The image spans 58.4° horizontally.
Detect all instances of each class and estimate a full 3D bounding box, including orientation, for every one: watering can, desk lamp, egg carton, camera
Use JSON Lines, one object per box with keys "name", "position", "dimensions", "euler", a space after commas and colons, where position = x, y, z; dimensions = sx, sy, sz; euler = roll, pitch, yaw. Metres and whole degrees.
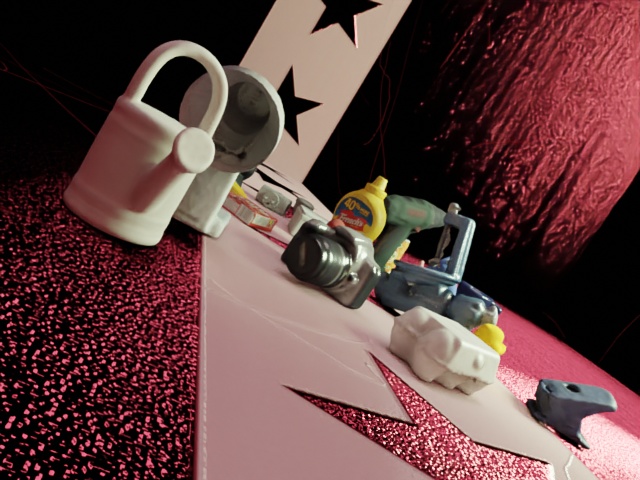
{"name": "watering can", "position": [-0.153, -0.097, 0.557], "dimensions": [0.172, 0.194, 0.101], "euler": [35, 8, 29]}
{"name": "desk lamp", "position": [-0.127, -0.118, 0.742], "dimensions": [0.118, 0.213, 0.203], "euler": [31, 7, -8]}
{"name": "egg carton", "position": [0.162, 0.145, 0.744], "dimensions": [0.151, 0.069, 0.107], "euler": [26, 9, -41]}
{"name": "camera", "position": [0.006, 0.018, 0.830], "dimensions": [0.142, 0.101, 0.137], "euler": [36, 8, 34]}

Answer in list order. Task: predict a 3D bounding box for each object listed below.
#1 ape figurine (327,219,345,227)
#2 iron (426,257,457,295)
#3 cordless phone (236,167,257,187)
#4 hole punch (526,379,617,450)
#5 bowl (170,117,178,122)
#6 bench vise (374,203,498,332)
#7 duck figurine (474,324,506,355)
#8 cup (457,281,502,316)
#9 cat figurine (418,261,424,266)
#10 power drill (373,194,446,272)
{"name": "ape figurine", "position": [0.009, 0.004, 0.980], "dimensions": [0.077, 0.092, 0.076], "euler": [32, 7, 6]}
{"name": "iron", "position": [0.250, 0.091, 1.203], "dimensions": [0.118, 0.141, 0.259], "euler": [33, 7, 14]}
{"name": "cordless phone", "position": [-0.196, -0.228, 1.329], "dimensions": [0.148, 0.185, 0.093], "euler": [26, 9, -41]}
{"name": "hole punch", "position": [0.381, 0.249, 0.876], "dimensions": [0.101, 0.091, 0.109], "euler": [33, 7, 8]}
{"name": "bowl", "position": [-0.282, -0.189, 1.138], "dimensions": [0.167, 0.074, 0.167], "euler": [31, 7, -4]}
{"name": "bench vise", "position": [0.226, 0.060, 0.992], "dimensions": [0.207, 0.219, 0.122], "euler": [33, 7, 9]}
{"name": "duck figurine", "position": [0.241, 0.166, 0.874], "dimensions": [0.105, 0.086, 0.077], "euler": [27, 8, -32]}
{"name": "cup", "position": [0.356, 0.164, 1.343], "dimensions": [0.117, 0.095, 0.092], "euler": [35, 8, 25]}
{"name": "cat figurine", "position": [0.275, 0.095, 1.386], "dimensions": [0.128, 0.117, 0.067], "euler": [29, 7, -23]}
{"name": "power drill", "position": [0.176, -0.004, 1.275], "dimensions": [0.231, 0.208, 0.075], "euler": [24, 10, -48]}
